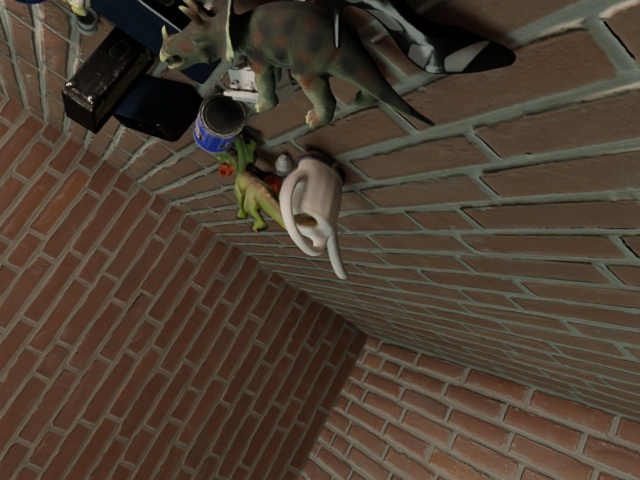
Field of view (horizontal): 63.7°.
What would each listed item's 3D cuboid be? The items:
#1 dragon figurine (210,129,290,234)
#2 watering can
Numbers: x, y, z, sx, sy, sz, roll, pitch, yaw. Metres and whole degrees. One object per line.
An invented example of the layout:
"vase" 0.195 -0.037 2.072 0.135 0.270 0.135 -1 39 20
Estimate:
"dragon figurine" -0.168 -0.159 1.301 0.123 0.237 0.415 -31 36 -24
"watering can" 0.004 -0.060 1.194 0.104 0.229 0.341 0 -28 27
